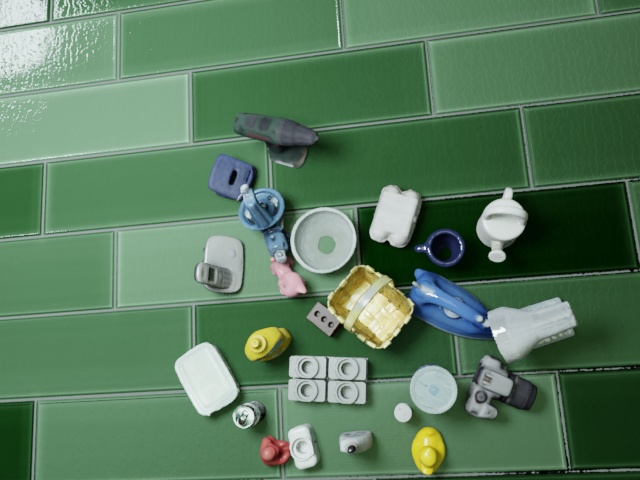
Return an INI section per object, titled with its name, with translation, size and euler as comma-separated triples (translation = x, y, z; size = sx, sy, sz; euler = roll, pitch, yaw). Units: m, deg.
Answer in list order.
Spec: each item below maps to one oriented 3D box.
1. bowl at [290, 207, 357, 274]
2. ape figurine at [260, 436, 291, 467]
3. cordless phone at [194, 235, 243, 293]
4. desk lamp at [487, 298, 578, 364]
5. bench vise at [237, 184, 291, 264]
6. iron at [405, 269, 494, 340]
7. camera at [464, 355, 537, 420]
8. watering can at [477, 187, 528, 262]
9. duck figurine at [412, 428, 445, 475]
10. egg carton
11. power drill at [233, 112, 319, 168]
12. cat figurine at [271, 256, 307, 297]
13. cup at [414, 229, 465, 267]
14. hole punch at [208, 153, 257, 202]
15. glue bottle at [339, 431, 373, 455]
[bowl]
translation = 0.013, 0.005, 1.447
size = 0.167, 0.075, 0.167
euler = -2, 79, 9
[ape figurine]
translation = -0.113, 0.506, 1.364
size = 0.076, 0.092, 0.077
euler = -37, 76, 1
[cordless phone]
translation = -0.259, 0.055, 1.424
size = 0.094, 0.185, 0.147
euler = -3, 79, 9
[desk lamp]
translation = 0.471, 0.190, 1.268
size = 0.203, 0.214, 0.118
euler = -20, 77, 5
[bench vise]
translation = -0.126, -0.054, 1.406
size = 0.121, 0.220, 0.207
euler = -41, 76, 0
[iron]
translation = 0.319, 0.160, 1.335
size = 0.258, 0.141, 0.119
euler = 27, 85, 13
[camera]
translation = 0.414, 0.350, 1.305
size = 0.136, 0.101, 0.143
euler = 21, 83, 12
[watering can]
translation = 0.426, -0.037, 1.328
size = 0.101, 0.194, 0.173
euler = -10, 78, 7
[duck figurine]
translation = 0.249, 0.487, 1.313
size = 0.077, 0.086, 0.104
euler = 6, 80, 10
[egg carton]
translation = 0.190, -0.059, 1.434
size = 0.107, 0.069, 0.150
euler = 15, 82, 12
[power drill]
translation = -0.096, -0.254, 1.445
size = 0.229, 0.208, 0.076
euler = 16, 82, 12
[cat figurine]
translation = -0.082, 0.094, 1.424
size = 0.067, 0.118, 0.127
euler = -35, 76, 1
[cup]
translation = 0.289, 0.027, 1.389
size = 0.117, 0.095, 0.092
euler = -3, 79, 9
[hole punch]
translation = -0.230, -0.164, 1.510
size = 0.101, 0.091, 0.109
euler = 16, 82, 12
[glue bottle]
translation = 0.077, 0.464, 1.300
size = 0.078, 0.173, 0.037
euler = -6, 78, 8
